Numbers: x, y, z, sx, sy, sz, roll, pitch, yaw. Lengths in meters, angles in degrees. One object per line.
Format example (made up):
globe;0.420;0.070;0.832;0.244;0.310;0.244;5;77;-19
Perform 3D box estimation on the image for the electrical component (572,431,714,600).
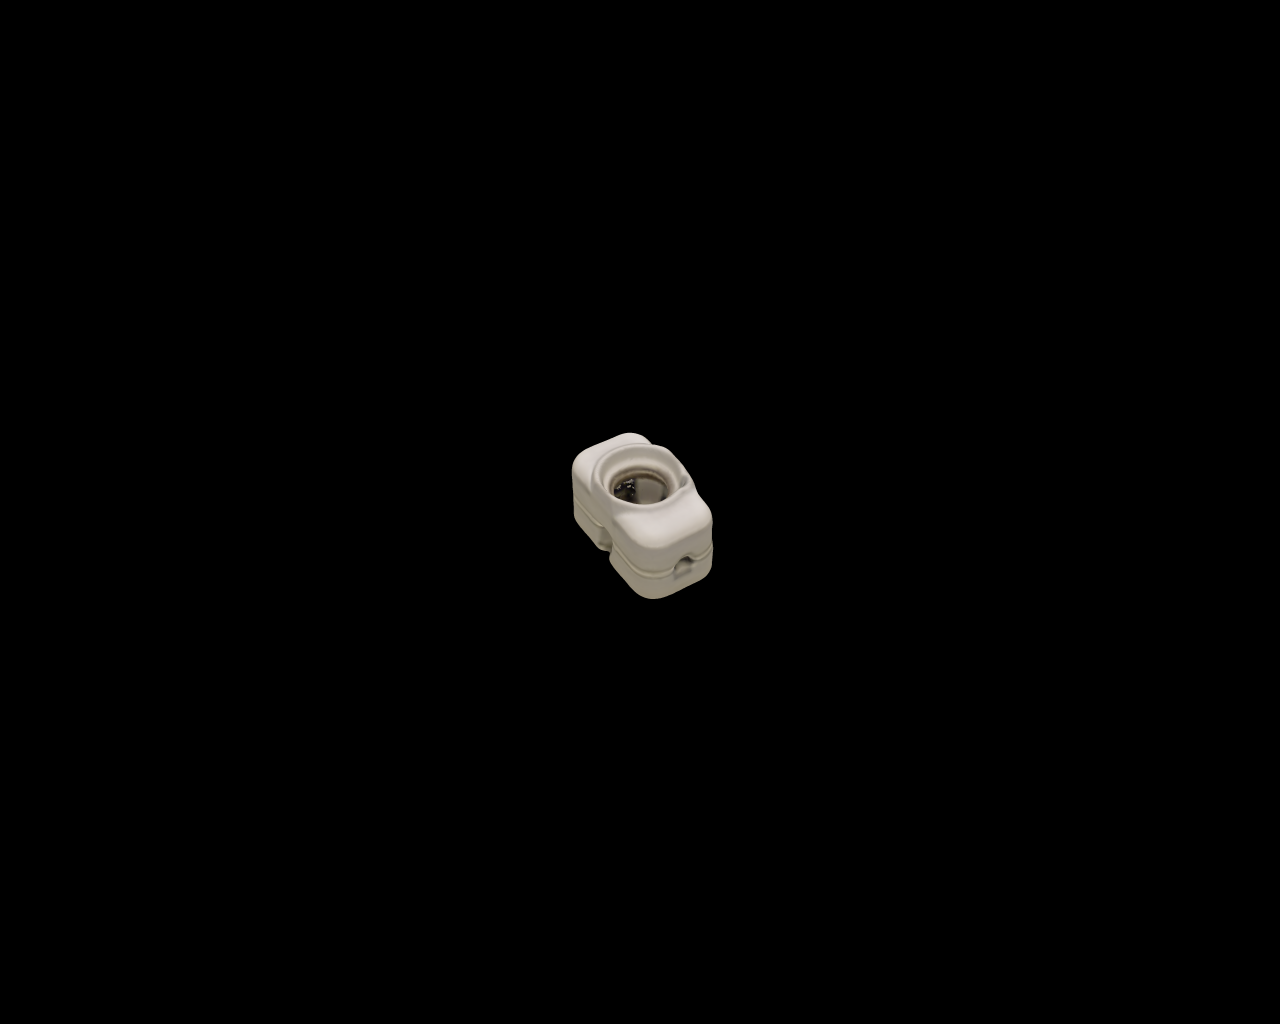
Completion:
electrical component;0.001;-0.003;0.650;0.054;0.059;0.095;-24;50;-22
